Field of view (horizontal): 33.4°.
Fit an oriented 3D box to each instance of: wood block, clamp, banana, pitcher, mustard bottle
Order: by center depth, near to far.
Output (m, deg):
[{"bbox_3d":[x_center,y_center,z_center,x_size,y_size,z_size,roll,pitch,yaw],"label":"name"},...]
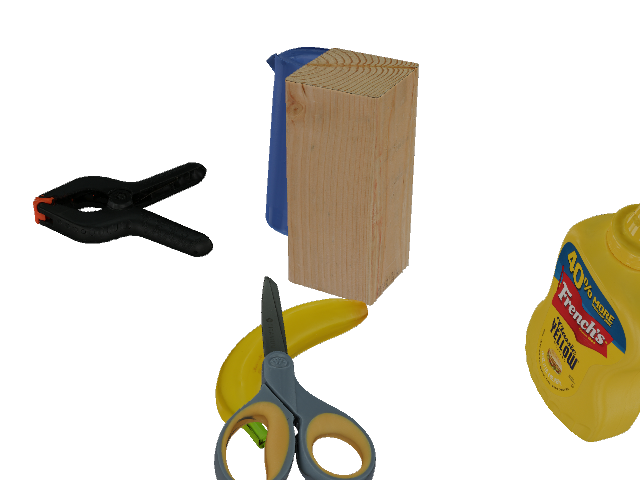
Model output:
[{"bbox_3d":[0.179,0.040,0.657,0.058,0.096,0.192,-12,-36,-14],"label":"mustard bottle"},{"bbox_3d":[-0.030,0.092,0.834,0.070,0.037,0.197,30,38,10],"label":"banana"},{"bbox_3d":[0.028,-0.058,0.973,0.091,0.206,0.090,16,34,25],"label":"wood block"},{"bbox_3d":[-0.184,-0.037,1.026,0.171,0.039,0.120,7,38,-5],"label":"clamp"},{"bbox_3d":[0.002,-0.126,1.414,0.144,0.243,0.149,-1,24,-21],"label":"pitcher"}]

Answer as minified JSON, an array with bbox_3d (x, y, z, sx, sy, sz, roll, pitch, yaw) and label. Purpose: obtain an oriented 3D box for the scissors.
[{"bbox_3d":[-0.008,0.085,0.630,0.096,0.016,0.201,11,32,5],"label":"scissors"}]
